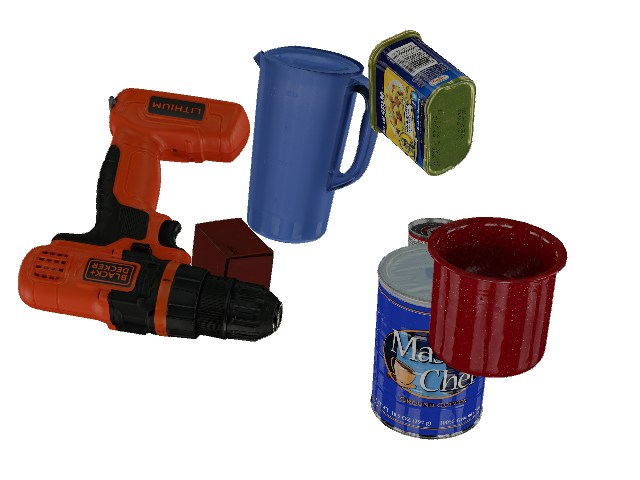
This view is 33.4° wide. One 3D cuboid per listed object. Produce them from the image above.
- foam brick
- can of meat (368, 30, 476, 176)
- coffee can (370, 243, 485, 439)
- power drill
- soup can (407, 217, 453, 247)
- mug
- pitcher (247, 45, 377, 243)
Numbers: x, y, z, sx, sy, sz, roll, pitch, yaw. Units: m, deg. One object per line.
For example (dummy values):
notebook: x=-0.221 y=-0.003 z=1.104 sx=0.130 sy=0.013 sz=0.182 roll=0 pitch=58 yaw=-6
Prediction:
foam brick: x=-0.087 y=0.019 z=1.048 sx=0.052 sy=0.051 sz=0.078 roll=-7 pitch=30 yaw=-28
can of meat: x=0.089 y=-0.119 z=0.935 sx=0.057 sy=0.102 sz=0.084 roll=-26 pitch=49 yaw=-20
coffee can: x=0.098 y=0.088 z=0.941 sx=0.103 sy=0.140 sz=0.103 roll=1 pitch=28 yaw=-1
power drill: x=-0.105 y=-0.018 z=0.770 sx=0.184 sy=0.187 sz=0.057 roll=10 pitch=-33 yaw=3
soup can: x=0.131 y=0.033 z=1.228 sx=0.068 sy=0.102 sz=0.068 roll=2 pitch=20 yaw=-1
mug: x=0.114 y=0.034 z=0.742 sx=0.093 sy=0.081 sz=0.117 roll=-5 pitch=28 yaw=-11
pitcher: x=-0.019 y=-0.121 z=1.379 sx=0.144 sy=0.243 sz=0.149 roll=2 pitch=23 yaw=-17
